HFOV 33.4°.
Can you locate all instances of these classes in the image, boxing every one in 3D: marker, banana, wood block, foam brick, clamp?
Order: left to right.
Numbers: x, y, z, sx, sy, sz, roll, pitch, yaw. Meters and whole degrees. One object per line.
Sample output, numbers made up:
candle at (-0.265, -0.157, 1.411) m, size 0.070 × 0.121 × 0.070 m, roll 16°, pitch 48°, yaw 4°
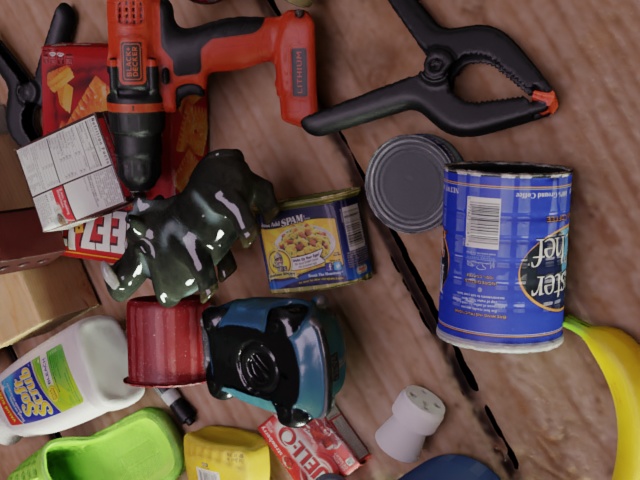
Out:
wood block at (-0.331, -0.001, 1.132) m, size 0.090 × 0.090 × 0.206 m, roll -27°, pitch 85°, yaw 31°
foam brick at (-0.299, 0.001, 1.046) m, size 0.053 × 0.078 × 0.051 m, roll -30°, pitch 77°, yaw 45°
clamp at (-0.290, -0.162, 1.114) m, size 0.120 × 0.039 × 0.171 m, roll -17°, pitch 93°, yaw 29°
marker at (-0.169, 0.143, 1.105) m, size 0.121 × 0.020 × 0.020 m, roll 49°, pitch 117°, yaw 14°
clamp at (0.098, -0.151, 0.892) m, size 0.210 × 0.036 × 0.164 m, roll 12°, pitch 87°, yaw 20°
banana at (0.248, 0.154, 0.868) m, size 0.070 × 0.037 × 0.198 m, roll -7°, pitch 94°, yaw 46°

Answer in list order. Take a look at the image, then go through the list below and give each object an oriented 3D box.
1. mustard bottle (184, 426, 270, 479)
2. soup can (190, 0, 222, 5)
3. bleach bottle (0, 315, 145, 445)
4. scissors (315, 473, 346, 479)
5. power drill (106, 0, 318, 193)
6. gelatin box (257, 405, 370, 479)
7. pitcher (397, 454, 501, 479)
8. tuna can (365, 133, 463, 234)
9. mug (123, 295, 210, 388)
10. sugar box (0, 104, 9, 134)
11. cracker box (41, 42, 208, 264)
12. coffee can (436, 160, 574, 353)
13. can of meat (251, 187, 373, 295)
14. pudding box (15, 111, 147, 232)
mustard bottle at (-0.088, 0.286, 1.059) m, size 0.096 × 0.058 × 0.191 m, roll 3°, pitch 100°, yaw 41°
soup can at (-0.086, -0.251, 0.943) m, size 0.102 × 0.068 × 0.068 m, roll 2°, pitch 101°, yaw 64°
bleach bottle at (-0.295, 0.169, 1.146) m, size 0.251 × 0.067 × 0.102 m, roll -31°, pitch 76°, yaw 38°
scissors at (0.005, 0.297, 1.018) m, size 0.096 × 0.016 × 0.202 m, roll 30°, pitch 114°, yaw -6°
power drill at (-0.096, -0.135, 0.950) m, size 0.187 × 0.057 × 0.184 m, roll -1°, pitch 104°, yaw -4°
gelatin box at (-0.006, 0.193, 1.016) m, size 0.073 × 0.030 × 0.089 m, roll -42°, pitch 77°, yaw 27°
pitcher at (0.077, 0.269, 0.859) m, size 0.145 × 0.242 × 0.149 m, roll 11°, pitch 103°, yaw 27°
tuna can at (0.084, -0.050, 0.925) m, size 0.086 × 0.033 × 0.086 m, roll 5°, pitch 100°, yaw 28°
mug at (-0.153, 0.097, 1.058) m, size 0.117 × 0.093 × 0.081 m, roll 4°, pitch 96°, yaw 63°
sugar box at (-0.436, -0.108, 1.172) m, size 0.176 × 0.093 × 0.048 m, roll -8°, pitch 95°, yaw 30°
cracker box at (-0.194, -0.085, 1.053) m, size 0.164 × 0.072 × 0.214 m, roll 7°, pitch 102°, yaw 28°
coffee can at (0.148, 0.010, 0.860) m, size 0.103 × 0.102 × 0.140 m, roll 6°, pitch 101°, yaw 28°
can of meat at (-0.006, 0.001, 0.971) m, size 0.102 × 0.057 × 0.084 m, roll -8°, pitch 96°, yaw 30°
pudding box at (-0.227, -0.064, 1.012) m, size 0.114 × 0.039 × 0.090 m, roll -18°, pitch 91°, yaw 28°
